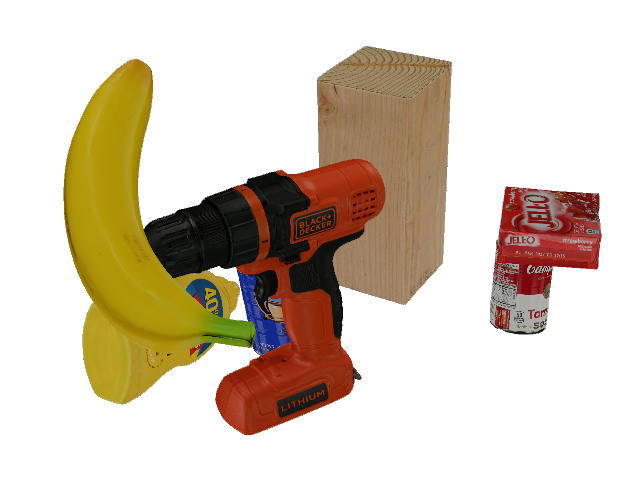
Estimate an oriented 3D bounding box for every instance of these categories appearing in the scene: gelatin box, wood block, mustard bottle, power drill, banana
[{"bbox_3d":[0.172,-0.011,0.803,0.073,0.030,0.089,5,25,12],"label":"gelatin box"},{"bbox_3d":[0.058,-0.058,0.968,0.091,0.206,0.090,16,36,26],"label":"wood block"},{"bbox_3d":[-0.137,0.074,0.998,0.058,0.096,0.191,11,21,29],"label":"mustard bottle"},{"bbox_3d":[-0.038,0.043,0.748,0.184,0.188,0.057,-17,37,-26],"label":"power drill"},{"bbox_3d":[-0.095,-0.014,0.538,0.069,0.198,0.037,-13,-35,-18],"label":"banana"}]

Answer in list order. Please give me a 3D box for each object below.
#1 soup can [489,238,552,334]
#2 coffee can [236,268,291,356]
[{"bbox_3d":[0.235,0.052,1.251,0.068,0.102,0.068,2,16,-1],"label":"soup can"},{"bbox_3d":[-0.038,0.046,1.175,0.103,0.140,0.103,-8,24,4],"label":"coffee can"}]
